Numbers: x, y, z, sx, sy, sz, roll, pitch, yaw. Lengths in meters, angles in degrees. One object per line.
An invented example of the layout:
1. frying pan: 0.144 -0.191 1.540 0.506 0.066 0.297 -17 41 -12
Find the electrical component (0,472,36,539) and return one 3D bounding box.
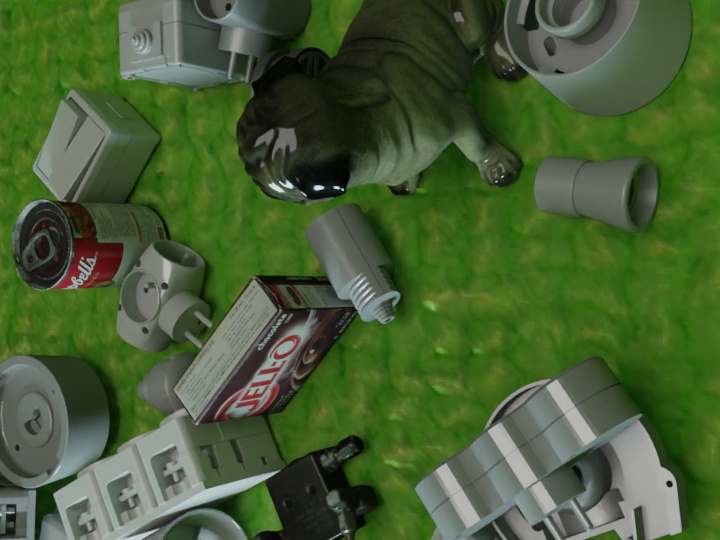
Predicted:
1. electrical component: -0.309 0.249 0.908 0.089 0.062 0.150 -167 80 -72

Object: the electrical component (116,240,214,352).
1. electrical component: -0.142 0.029 0.824 0.079 0.044 0.077 37 111 28

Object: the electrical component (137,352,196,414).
1. electrical component: -0.146 0.090 0.829 0.062 0.048 0.048 -13 84 41

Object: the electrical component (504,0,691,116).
1. electrical component: 0.137 -0.146 0.631 0.099 0.064 0.099 -12 71 39

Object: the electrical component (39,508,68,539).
1. electrical component: -0.234 0.231 0.893 0.064 0.042 0.081 22 102 36

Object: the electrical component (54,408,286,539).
1. electrical component: -0.144 0.153 0.800 0.150 0.089 0.061 -33 73 31

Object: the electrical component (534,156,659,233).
1. electrical component: 0.136 -0.047 0.633 0.065 0.044 0.044 11 97 39

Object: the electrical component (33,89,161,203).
1. electrical component: -0.218 -0.089 0.865 0.062 0.061 0.096 45 114 26

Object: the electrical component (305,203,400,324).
1. electrical component: 0.000 0.000 0.726 0.043 0.043 0.081 -40 69 28

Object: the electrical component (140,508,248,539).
1. electrical component: -0.126 0.230 0.786 0.064 0.099 0.099 -28 75 38

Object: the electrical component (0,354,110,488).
1. electrical component: -0.255 0.122 0.894 0.108 0.060 0.108 1 91 35

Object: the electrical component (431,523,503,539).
1. electrical component: 0.066 0.200 0.672 0.061 0.062 0.096 39 112 28

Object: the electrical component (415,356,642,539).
1. electrical component: 0.100 0.116 0.593 0.138 0.052 0.073 -43 68 28

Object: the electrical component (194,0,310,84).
1. electrical component: -0.078 -0.172 0.757 0.043 0.077 0.079 17 100 33

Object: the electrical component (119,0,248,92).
1. electrical component: -0.130 -0.169 0.781 0.062 0.096 0.061 -2 89 35
